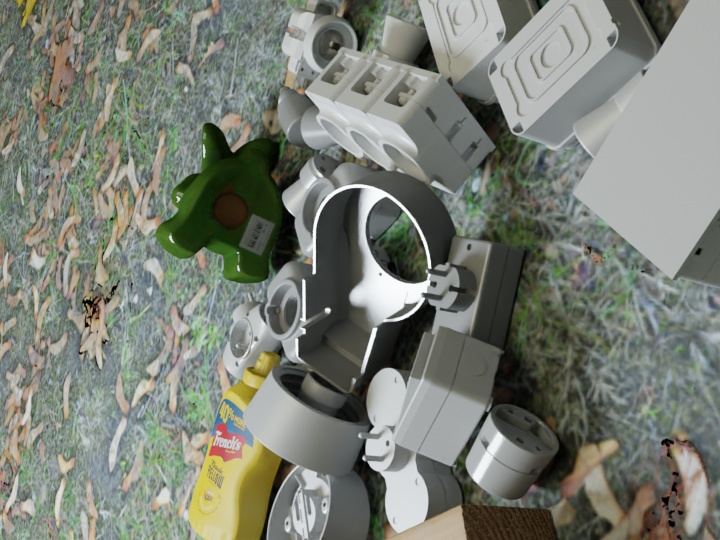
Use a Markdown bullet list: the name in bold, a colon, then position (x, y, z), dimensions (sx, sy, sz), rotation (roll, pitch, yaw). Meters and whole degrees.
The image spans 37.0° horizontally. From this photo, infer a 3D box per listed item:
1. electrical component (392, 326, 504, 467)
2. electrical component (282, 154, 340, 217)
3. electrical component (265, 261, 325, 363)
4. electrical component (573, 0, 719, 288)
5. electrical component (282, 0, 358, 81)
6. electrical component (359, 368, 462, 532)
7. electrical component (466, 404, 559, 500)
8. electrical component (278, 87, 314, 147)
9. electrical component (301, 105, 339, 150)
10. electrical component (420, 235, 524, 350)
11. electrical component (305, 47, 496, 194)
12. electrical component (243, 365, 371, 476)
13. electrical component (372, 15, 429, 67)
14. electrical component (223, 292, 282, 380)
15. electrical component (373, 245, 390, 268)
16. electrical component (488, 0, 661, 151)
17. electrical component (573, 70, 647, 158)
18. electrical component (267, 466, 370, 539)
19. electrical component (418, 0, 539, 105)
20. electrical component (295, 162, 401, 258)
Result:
- **electrical component**: position (0.061, 0.098, 0.817), dimensions (0.061, 0.061, 0.096), rotation (-67, -1, -48)
- **electrical component**: position (-0.043, -0.080, 1.046), dimensions (0.055, 0.045, 0.045), rotation (-48, 46, 34)
- **electrical component**: position (-0.048, 0.041, 1.009), dimensions (0.053, 0.059, 0.095), rotation (-50, 45, 33)
- **electrical component**: position (0.231, -0.094, 0.675), dimensions (0.186, 0.060, 0.105), rotation (-62, 40, 21)
- **electrical component**: position (-0.038, -0.227, 1.069), dimensions (0.057, 0.058, 0.078), rotation (36, 110, 54)
- **electrical component**: position (0.030, 0.144, 0.866), dimensions (0.052, 0.074, 0.138), rotation (-38, 52, 41)
- **electrical component**: position (0.109, 0.133, 0.782), dimensions (0.055, 0.055, 0.047), rotation (54, 126, 45)
- **electrical component**: position (-0.065, -0.160, 1.100), dimensions (0.040, 0.040, 0.078), rotation (-54, 43, 29)
- **electrical component**: position (-0.021, -0.138, 1.037), dimensions (0.065, 0.044, 0.044), rotation (8, 88, 49)
- **electrical component**: position (0.078, 0.015, 0.835), dimensions (0.047, 0.076, 0.083), rotation (14, 92, 53)
- **electrical component**: position (0.028, -0.126, 0.913), dimensions (0.061, 0.089, 0.150), rotation (-50, 37, -8)
- **electrical component**: position (-0.041, 0.124, 0.941), dimensions (0.108, 0.108, 0.060), rotation (41, 107, 49)
- **electrical component**: position (0.035, -0.197, 0.974), dimensions (0.045, 0.045, 0.055), rotation (39, 112, 50)
- **electrical component**: position (-0.108, 0.059, 1.094), dimensions (0.077, 0.044, 0.079), rotation (-51, 45, 32)
- **electrical component**: position (0.000, 0.000, 0.974), dimensions (0.046, 0.040, 0.040), rotation (-20, 65, 42)
- **electrical component**: position (0.158, -0.150, 0.789), dimensions (0.113, 0.057, 0.078), rotation (-44, 49, 37)
- **electrical component**: position (0.188, -0.108, 0.754), dimensions (0.065, 0.044, 0.044), rotation (-44, 48, 31)
- **electrical component**: position (-0.039, 0.217, 0.945), dimensions (0.099, 0.064, 0.099), rotation (-18, 67, 50)
- **electrical component**: position (0.102, -0.201, 0.877), dimensions (0.078, 0.057, 0.113), rotation (-40, 51, 40)
- **electrical component**: position (-0.015, -0.052, 0.990), dimensions (0.095, 0.059, 0.053), rotation (-45, 48, 36)
